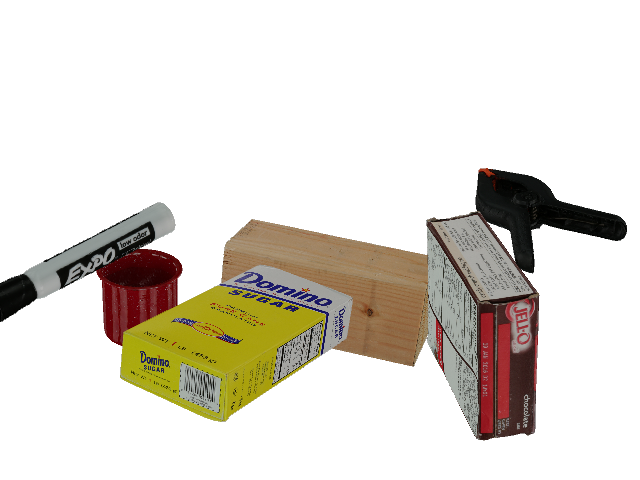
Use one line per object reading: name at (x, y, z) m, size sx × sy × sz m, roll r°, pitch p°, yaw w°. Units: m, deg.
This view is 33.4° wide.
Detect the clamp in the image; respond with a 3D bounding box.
clamp at (0.219, -0.029, 1.064) m, size 0.120 × 0.039 × 0.171 m, roll -9°, pitch 34°, yaw -15°

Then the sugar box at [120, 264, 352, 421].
sugar box at (-0.058, 0.071, 0.805) m, size 0.093 × 0.048 × 0.175 m, roll 19°, pitch 27°, yaw 25°

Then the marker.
marker at (-0.131, 0.011, 0.582) m, size 0.120 × 0.020 × 0.020 m, roll -31°, pitch 19°, yaw -36°

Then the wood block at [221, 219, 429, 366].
wood block at (0.009, 0.051, 1.092) m, size 0.206 × 0.091 × 0.090 m, roll 12°, pitch 22°, yaw 12°

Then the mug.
mug at (-0.208, 0.062, 1.189) m, size 0.093 × 0.081 × 0.117 m, roll -21°, pitch 35°, yaw -40°

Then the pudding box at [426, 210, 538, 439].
pudding box at (0.092, 0.046, 0.618) m, size 0.039 × 0.090 × 0.113 m, roll -7°, pitch 26°, yaw -9°
